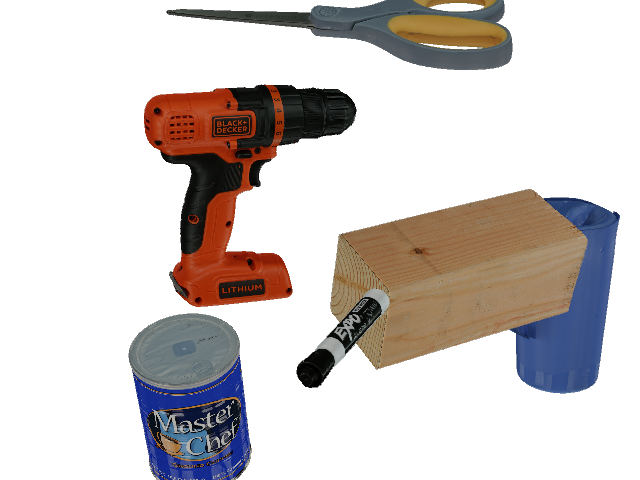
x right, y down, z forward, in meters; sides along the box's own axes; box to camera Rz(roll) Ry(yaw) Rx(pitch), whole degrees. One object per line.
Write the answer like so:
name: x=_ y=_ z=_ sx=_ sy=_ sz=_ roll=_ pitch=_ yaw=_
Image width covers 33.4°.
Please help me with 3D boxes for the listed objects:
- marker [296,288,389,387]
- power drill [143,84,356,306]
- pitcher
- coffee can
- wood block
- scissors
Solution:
marker: x=0.016 y=0.064 z=0.711 sx=0.020 sy=0.020 sz=0.121 roll=0 pitch=21 yaw=27
power drill: x=-0.060 y=-0.042 z=0.921 sx=0.184 sy=0.188 sz=0.057 roll=-5 pitch=21 yaw=-19
pitcher: x=0.306 y=0.074 z=1.395 sx=0.149 sy=0.243 sz=0.144 roll=4 pitch=20 yaw=15
coffee can: x=-0.122 y=0.156 z=1.021 sx=0.103 sy=0.140 sz=0.103 roll=-2 pitch=34 yaw=1
wood block: x=0.123 y=0.030 z=0.957 sx=0.205 sy=0.090 sz=0.091 roll=-13 pitch=40 yaw=-24
scissors: x=0.019 y=-0.135 z=0.625 sx=0.202 sy=0.016 sz=0.096 roll=16 pitch=41 yaw=22
